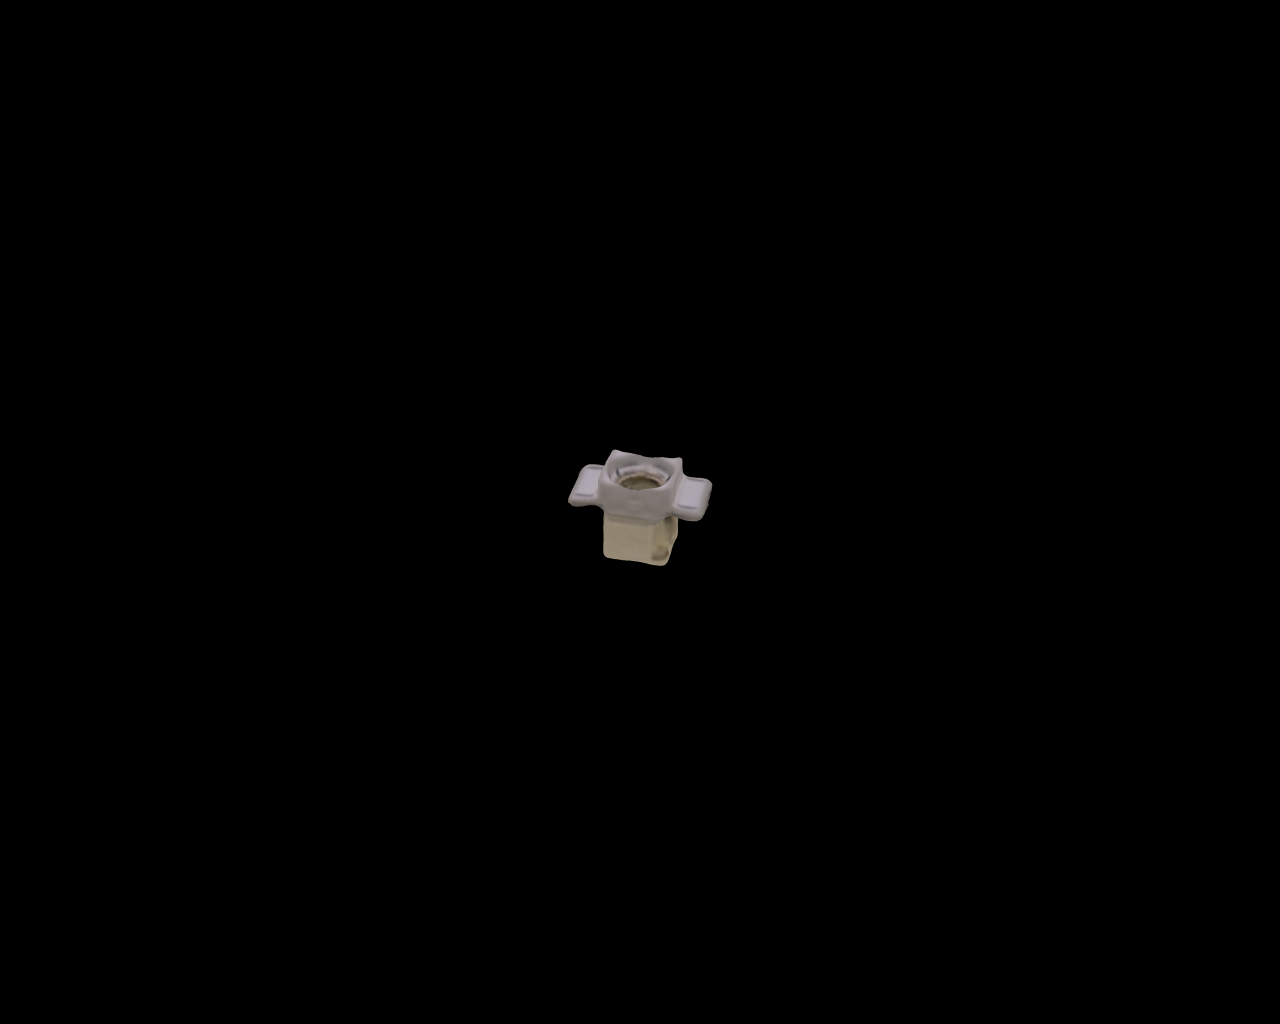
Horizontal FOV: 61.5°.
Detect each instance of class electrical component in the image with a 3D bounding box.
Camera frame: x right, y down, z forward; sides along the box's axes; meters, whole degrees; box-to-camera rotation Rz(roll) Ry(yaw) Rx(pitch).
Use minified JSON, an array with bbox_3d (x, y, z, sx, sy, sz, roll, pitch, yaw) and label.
[{"bbox_3d":[0.001,-0.003,0.650,0.081,0.063,0.042,8,36,11],"label":"electrical component"}]
